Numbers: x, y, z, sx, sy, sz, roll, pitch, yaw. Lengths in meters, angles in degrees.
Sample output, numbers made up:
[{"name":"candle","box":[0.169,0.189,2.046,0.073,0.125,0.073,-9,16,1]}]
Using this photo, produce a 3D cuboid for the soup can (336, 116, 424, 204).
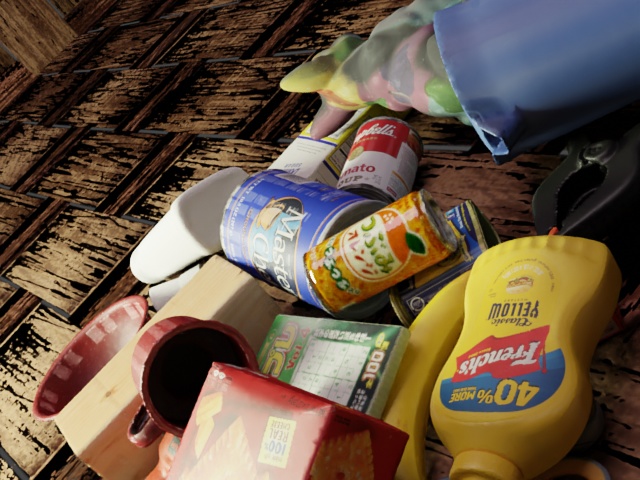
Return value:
[{"name":"soup can","box":[0.055,-0.059,1.009,0.069,0.068,0.102,-20,33,37]}]

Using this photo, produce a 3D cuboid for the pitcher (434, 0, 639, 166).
[{"name":"pitcher","box":[0.218,-0.169,0.821,0.243,0.149,0.144,-22,-6,20]}]

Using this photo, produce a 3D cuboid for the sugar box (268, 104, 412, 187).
[{"name":"sugar box","box":[0.024,-0.111,1.161,0.176,0.048,0.093,-49,28,-9]}]

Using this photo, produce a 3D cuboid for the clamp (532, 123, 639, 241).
[{"name":"clamp","box":[0.227,-0.061,0.810,0.165,0.036,0.209,-15,32,44]}]

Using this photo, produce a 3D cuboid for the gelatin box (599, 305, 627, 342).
[{"name":"gelatin box","box":[0.159,0.050,0.737,0.089,0.030,0.073,-32,28,20]}]

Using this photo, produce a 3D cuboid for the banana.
[{"name":"banana","box":[0.073,0.107,0.737,0.070,0.037,0.197,-2,56,25]}]

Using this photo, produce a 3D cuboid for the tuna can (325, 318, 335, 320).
[{"name":"tuna can","box":[-0.007,0.105,0.874,0.086,0.033,0.086,-32,27,18]}]

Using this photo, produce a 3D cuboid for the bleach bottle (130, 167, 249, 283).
[{"name":"bleach bottle","box":[-0.153,0.002,1.155,0.102,0.068,0.251,-36,3,-33]}]

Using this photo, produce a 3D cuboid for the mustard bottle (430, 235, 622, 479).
[{"name":"mustard bottle","box":[0.118,0.085,0.644,0.096,0.058,0.191,-5,45,35]}]

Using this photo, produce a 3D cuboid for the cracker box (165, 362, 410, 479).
[{"name":"cracker box","box":[-0.049,0.195,0.675,0.164,0.072,0.213,9,75,59]}]

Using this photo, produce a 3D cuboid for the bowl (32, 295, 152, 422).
[{"name":"bowl","box":[-0.216,0.134,1.085,0.162,0.055,0.162,-36,24,19]}]

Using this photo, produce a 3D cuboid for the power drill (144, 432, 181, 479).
[{"name":"power drill","box":[-0.139,0.240,0.816,0.187,0.057,0.185,-47,26,-11]}]

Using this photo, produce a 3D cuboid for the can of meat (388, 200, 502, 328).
[{"name":"can of meat","box":[0.100,0.023,0.831,0.084,0.057,0.102,-32,27,15]}]

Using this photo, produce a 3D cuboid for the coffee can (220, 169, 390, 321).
[{"name":"coffee can","box":[-0.006,0.001,0.926,0.102,0.102,0.141,-49,39,-16]}]

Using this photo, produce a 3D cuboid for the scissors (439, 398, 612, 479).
[{"name":"scissors","box":[0.090,0.163,0.643,0.202,0.016,0.096,-34,35,4]}]

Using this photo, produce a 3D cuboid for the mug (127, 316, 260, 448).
[{"name":"mug","box":[-0.111,0.114,0.845,0.117,0.093,0.082,-54,18,-9]}]

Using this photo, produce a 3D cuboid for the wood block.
[{"name":"wood block","box":[-0.122,0.123,0.942,0.206,0.090,0.091,-46,27,-10]}]

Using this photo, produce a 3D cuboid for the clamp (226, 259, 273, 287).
[{"name":"clamp","box":[-0.060,0.007,1.094,0.120,0.039,0.171,-15,36,42]}]
